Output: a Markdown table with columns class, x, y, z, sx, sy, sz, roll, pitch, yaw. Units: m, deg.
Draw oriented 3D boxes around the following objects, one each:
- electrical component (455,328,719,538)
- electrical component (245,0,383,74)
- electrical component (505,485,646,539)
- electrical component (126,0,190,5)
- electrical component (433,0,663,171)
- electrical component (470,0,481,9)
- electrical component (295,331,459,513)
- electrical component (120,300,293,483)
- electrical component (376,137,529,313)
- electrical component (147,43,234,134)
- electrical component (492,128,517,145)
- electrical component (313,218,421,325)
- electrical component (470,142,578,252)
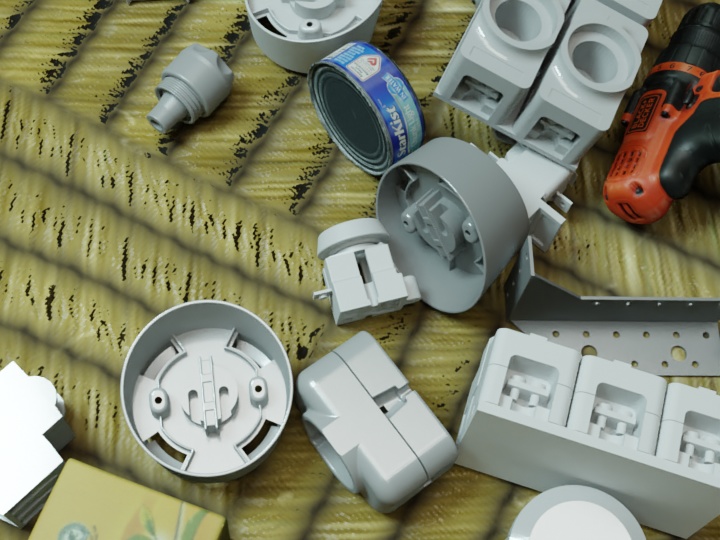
| class | x | y | z | sx | sy | sz | roll | pitch | yaw |
| --- | --- | --- | --- | --- | --- | --- | --- | --- | --- |
| electrical component | 0.139 | 0.093 | 0.629 | 0.150 | 0.089 | 0.061 | 18 | 61 | 4 |
| electrical component | -0.032 | -0.190 | 0.756 | 0.099 | 0.064 | 0.099 | 1 | 67 | -3 |
| electrical component | 0.121 | 0.168 | 0.619 | 0.080 | 0.051 | 0.080 | 1 | 66 | -3 |
| electrical component | -0.149 | -0.231 | 0.778 | 0.081 | 0.042 | 0.063 | -3 | 65 | -6 |
| electrical component | 0.139 | -0.175 | 0.714 | 0.105 | 0.060 | 0.186 | 28 | 65 | -2 |
| electrical component | 0.107 | -0.218 | 0.789 | 0.055 | 0.048 | 0.066 | -32 | 73 | -8 |
| electrical component | 0.005 | 0.093 | 0.642 | 0.059 | 0.053 | 0.095 | -33 | 73 | -17 |
| electrical component | -0.089 | 0.075 | 0.637 | 0.099 | 0.064 | 0.099 | 1 | 66 | -3 |
| electrical component | 0.056 | -0.031 | 0.678 | 0.099 | 0.099 | 0.064 | 42 | 64 | 13 |
| electrical component | -0.118 | -0.120 | 0.731 | 0.043 | 0.043 | 0.062 | 35 | 70 | 11 |
| electrical component | 0.130 | -0.131 | 0.753 | 0.079 | 0.043 | 0.077 | 0 | 66 | -4 |
| electrical component | 0.000 | 0.000 | 0.687 | 0.066 | 0.048 | 0.055 | -13 | 76 | -9 |
| electrical component | 0.107 | -0.056 | 0.721 | 0.081 | 0.042 | 0.064 | 41 | 66 | 12 |
